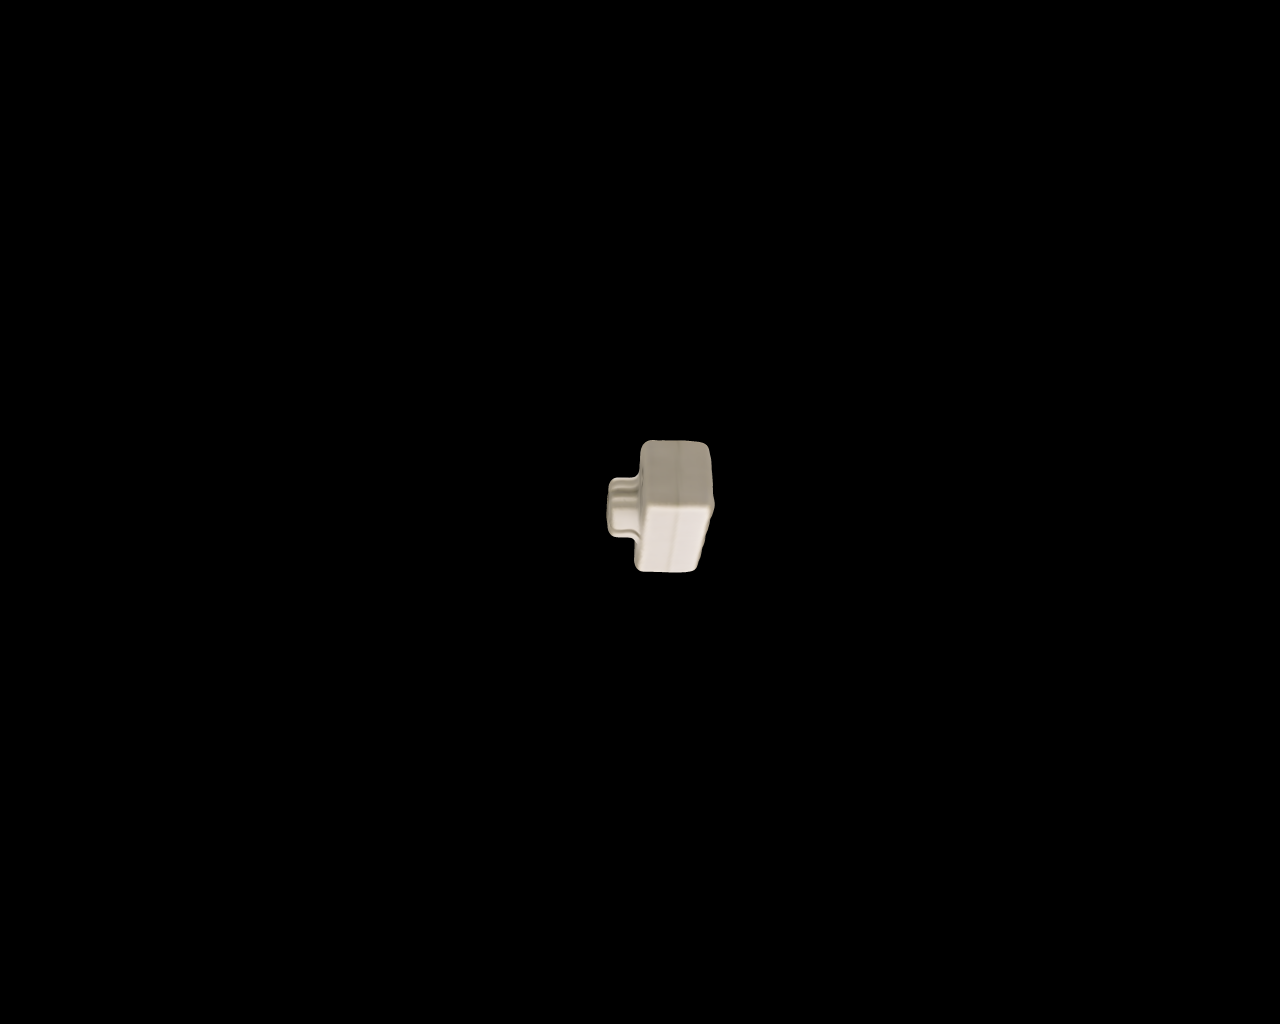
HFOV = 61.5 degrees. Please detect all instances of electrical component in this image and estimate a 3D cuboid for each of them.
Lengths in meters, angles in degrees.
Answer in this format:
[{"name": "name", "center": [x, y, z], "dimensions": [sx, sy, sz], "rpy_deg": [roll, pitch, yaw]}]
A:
[{"name": "electrical component", "center": [0.001, -0.003, 0.650], "dimensions": [0.076, 0.047, 0.083], "rpy_deg": [2, -31, -3]}]
